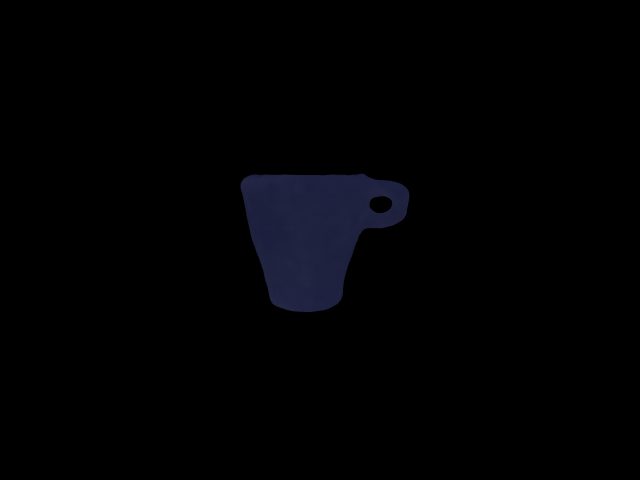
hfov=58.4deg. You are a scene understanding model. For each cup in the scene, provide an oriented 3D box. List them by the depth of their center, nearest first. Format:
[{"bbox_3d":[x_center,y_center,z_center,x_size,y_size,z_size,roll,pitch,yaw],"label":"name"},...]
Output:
[{"bbox_3d":[0.004,0.001,0.400,0.117,0.095,0.092,2,7,18],"label":"cup"}]
